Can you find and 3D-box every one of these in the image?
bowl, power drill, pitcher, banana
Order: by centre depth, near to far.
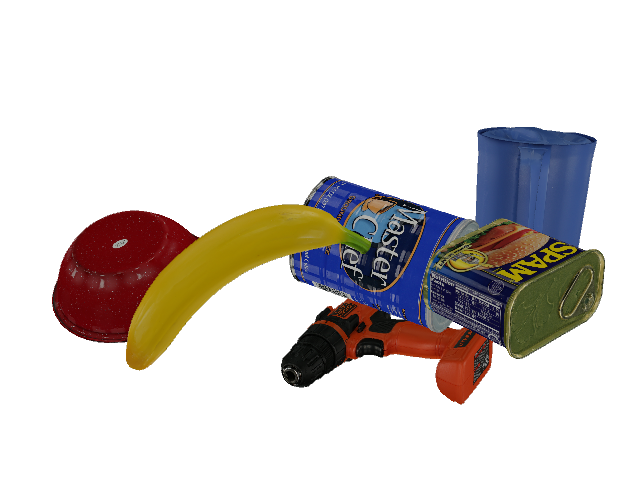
[{"bbox_3d":[-0.065,0.025,0.752,0.198,0.069,0.037,-27,14,9],"label":"banana"},{"bbox_3d":[-0.183,0.021,1.010,0.162,0.055,0.162,-7,41,6],"label":"bowl"},{"bbox_3d":[0.072,0.115,1.110,0.188,0.057,0.184,11,27,26],"label":"power drill"},{"bbox_3d":[0.237,-0.007,1.229,0.149,0.243,0.145,-6,16,-32],"label":"pitcher"}]

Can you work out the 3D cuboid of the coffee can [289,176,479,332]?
[{"bbox_3d":[0.058,0.011,0.950,0.140,0.103,0.102,19,8,23],"label":"coffee can"}]

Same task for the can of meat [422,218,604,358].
[{"bbox_3d":[0.135,0.030,0.754,0.101,0.057,0.084,-23,33,-34],"label":"can of meat"}]
